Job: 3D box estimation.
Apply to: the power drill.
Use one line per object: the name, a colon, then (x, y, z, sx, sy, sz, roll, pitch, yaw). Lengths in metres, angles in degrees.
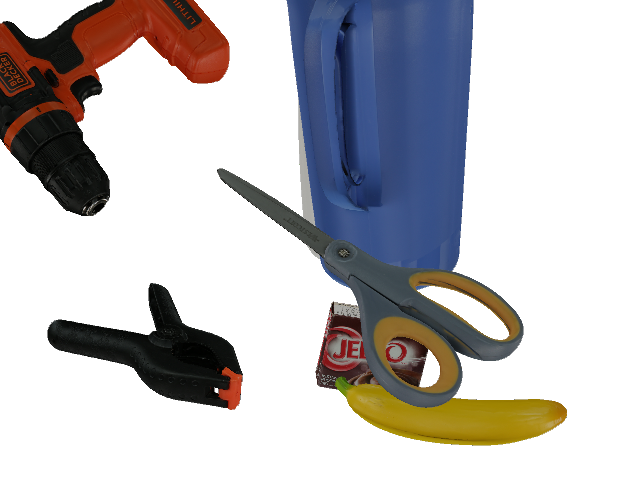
power drill: (-0.164, -0.123, 0.813, 0.187, 0.184, 0.057, -32, -15, -29)

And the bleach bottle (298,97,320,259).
bleach bottle: (0.030, -0.106, 1.019, 0.102, 0.251, 0.068, -10, 30, -15)

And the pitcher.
pitcher: (0.042, -0.083, 0.765, 0.149, 0.243, 0.145, -14, 29, -18)

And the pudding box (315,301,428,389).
pudding box: (0.058, 0.121, 1.160, 0.113, 0.090, 0.039, 9, 24, -6)

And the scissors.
scissors: (0.011, 0.026, 0.586, 0.202, 0.096, 0.016, 23, -40, 12)

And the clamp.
clamp: (-0.122, 0.083, 0.869, 0.172, 0.039, 0.120, 22, 36, 25)

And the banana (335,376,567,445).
banana: (0.108, 0.141, 0.883, 0.198, 0.037, 0.069, 8, 29, 4)
